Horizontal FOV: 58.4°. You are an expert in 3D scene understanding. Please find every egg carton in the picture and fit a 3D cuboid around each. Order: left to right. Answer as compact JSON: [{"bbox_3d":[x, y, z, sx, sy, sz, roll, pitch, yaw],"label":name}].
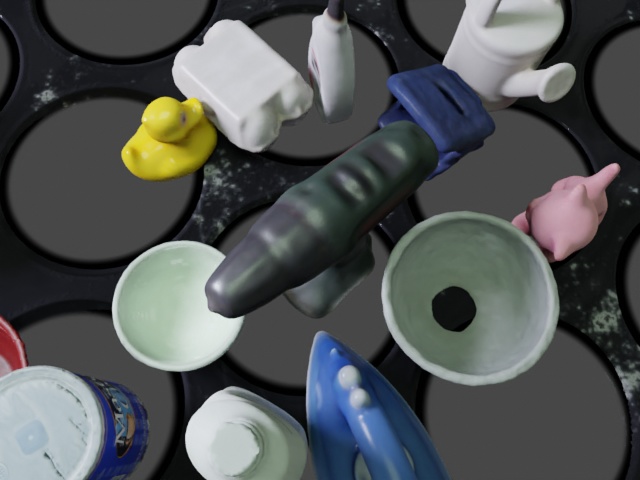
[{"bbox_3d":[-0.086,-0.169,0.629,0.150,0.069,0.107,43,75,11],"label":"egg carton"}]

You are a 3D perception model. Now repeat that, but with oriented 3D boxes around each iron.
[{"bbox_3d":[0.050,0.186,0.481,0.119,0.141,0.258,-22,74,-9],"label":"iron"}]

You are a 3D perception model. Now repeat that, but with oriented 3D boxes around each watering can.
[{"bbox_3d":[0.202,-0.220,0.592,0.101,0.194,0.172,-41,78,-14],"label":"watering can"}]

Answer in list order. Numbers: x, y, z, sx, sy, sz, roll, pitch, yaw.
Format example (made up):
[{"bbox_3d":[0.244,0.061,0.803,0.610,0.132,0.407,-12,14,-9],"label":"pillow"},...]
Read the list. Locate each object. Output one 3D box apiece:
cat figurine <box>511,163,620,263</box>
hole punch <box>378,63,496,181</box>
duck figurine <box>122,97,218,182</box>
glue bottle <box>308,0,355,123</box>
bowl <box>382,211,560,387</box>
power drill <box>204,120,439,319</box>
[{"bbox_3d":[0.251,-0.029,0.572,0.128,0.118,0.067,-40,77,-14],"label":"cat figurine"},{"bbox_3d":[0.128,-0.139,0.616,0.101,0.091,0.108,-33,76,-12],"label":"hole punch"},{"bbox_3d":[-0.162,-0.112,0.599,0.105,0.086,0.077,-30,75,-11],"label":"duck figurine"},{"bbox_3d":[0.012,-0.193,0.586,0.037,0.173,0.078,-18,73,-8],"label":"glue bottle"},{"bbox_3d":[0.138,0.061,0.561,0.167,0.075,0.167,1,72,-2],"label":"bowl"},{"bbox_3d":[0.005,0.002,0.504,0.075,0.208,0.230,43,75,11],"label":"power drill"}]
